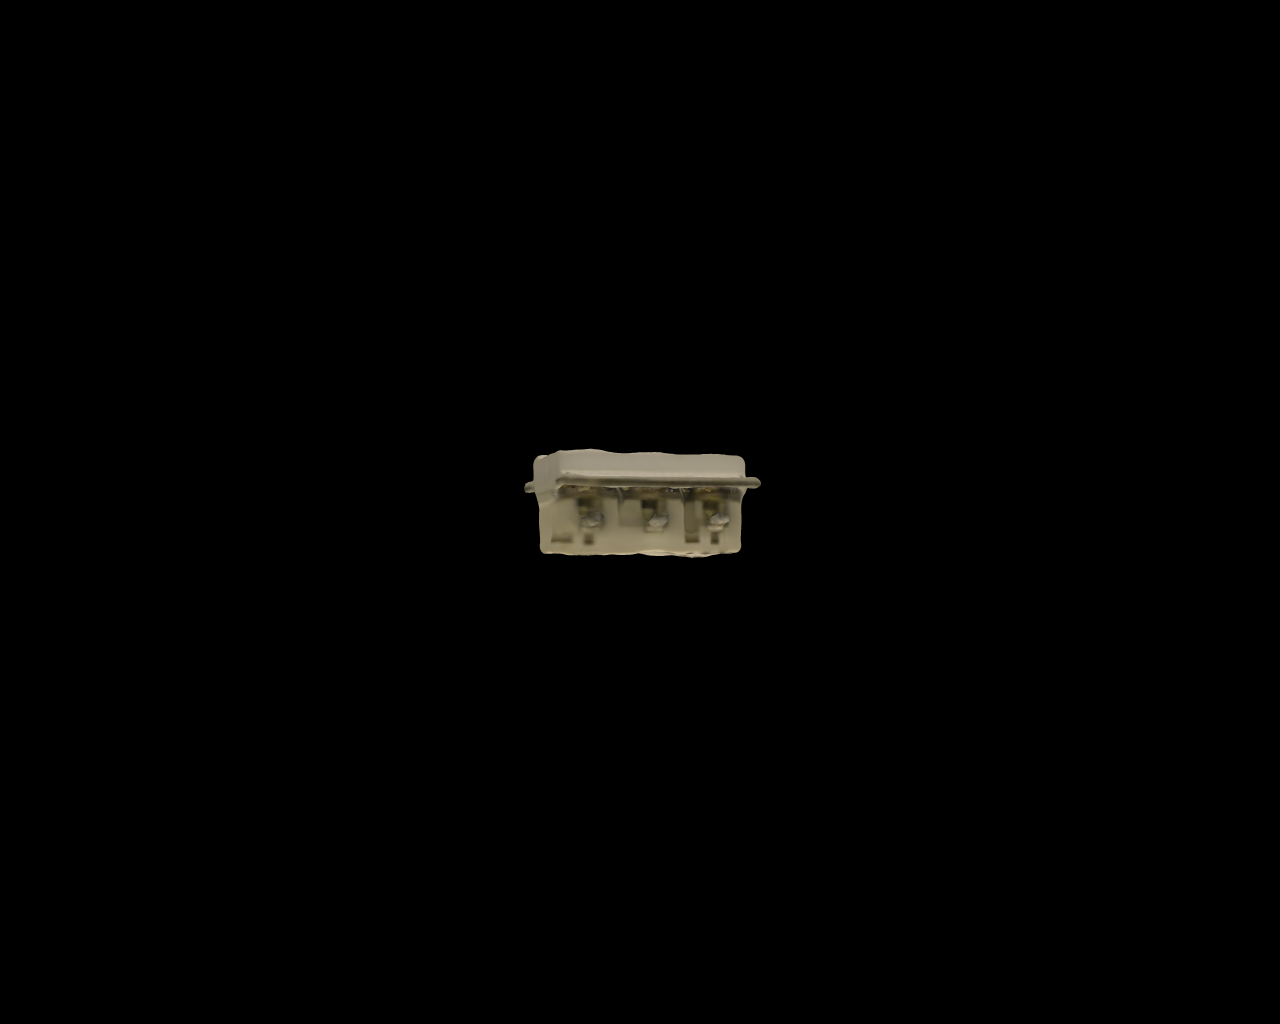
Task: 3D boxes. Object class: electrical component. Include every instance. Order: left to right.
[{"bbox_3d":[0.001,-0.003,0.650,0.121,0.063,0.078,1,-4,-23],"label":"electrical component"}]
